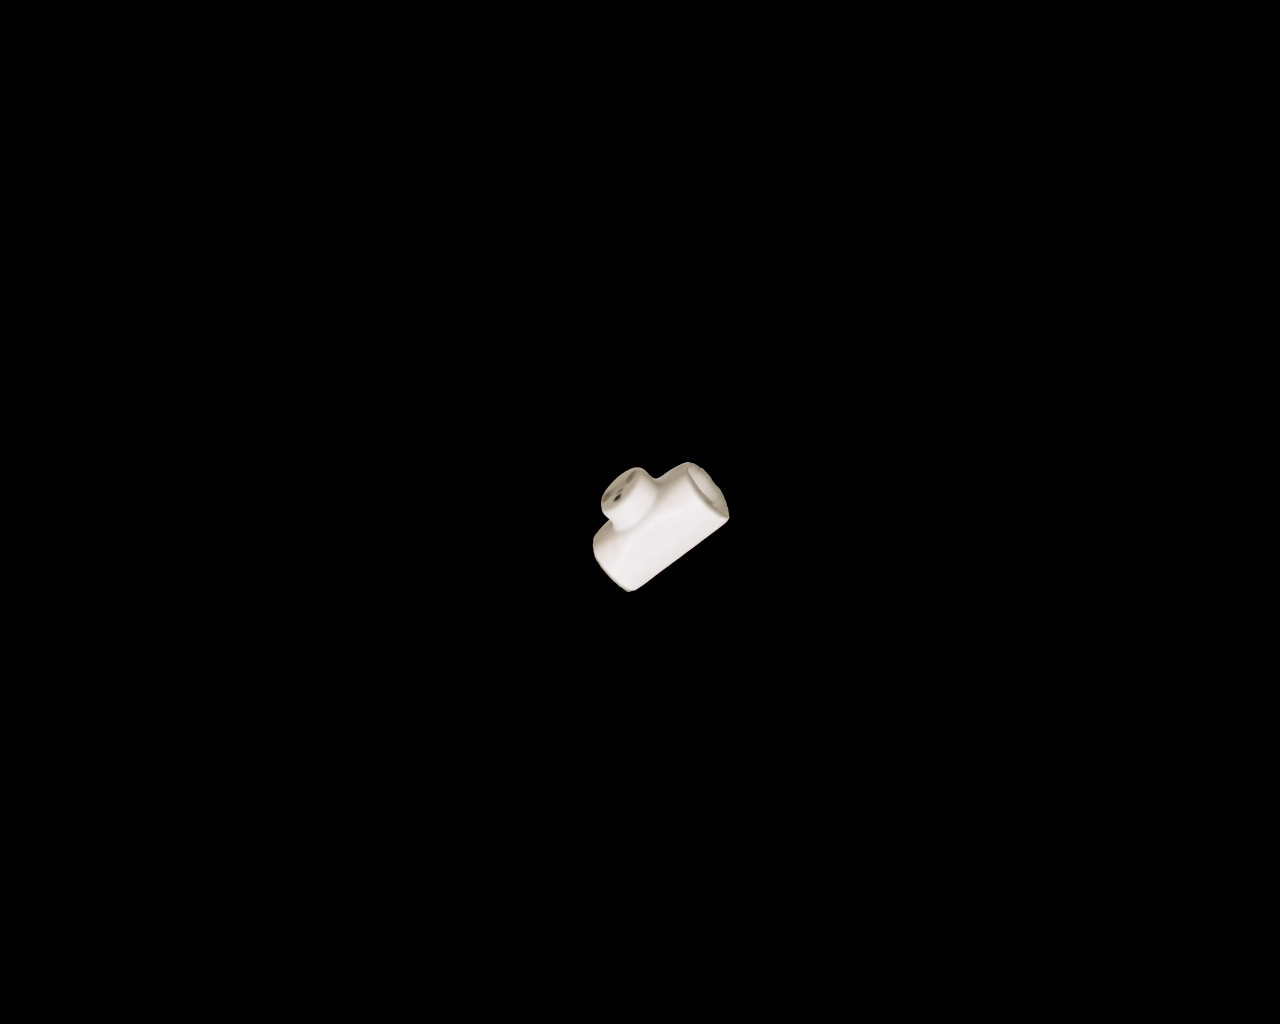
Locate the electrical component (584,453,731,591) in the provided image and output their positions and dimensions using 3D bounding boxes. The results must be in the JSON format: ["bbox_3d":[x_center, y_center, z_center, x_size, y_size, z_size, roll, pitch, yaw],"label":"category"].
[{"bbox_3d":[0.001,-0.003,0.650,0.077,0.079,0.044,-38,22,18],"label":"electrical component"}]
